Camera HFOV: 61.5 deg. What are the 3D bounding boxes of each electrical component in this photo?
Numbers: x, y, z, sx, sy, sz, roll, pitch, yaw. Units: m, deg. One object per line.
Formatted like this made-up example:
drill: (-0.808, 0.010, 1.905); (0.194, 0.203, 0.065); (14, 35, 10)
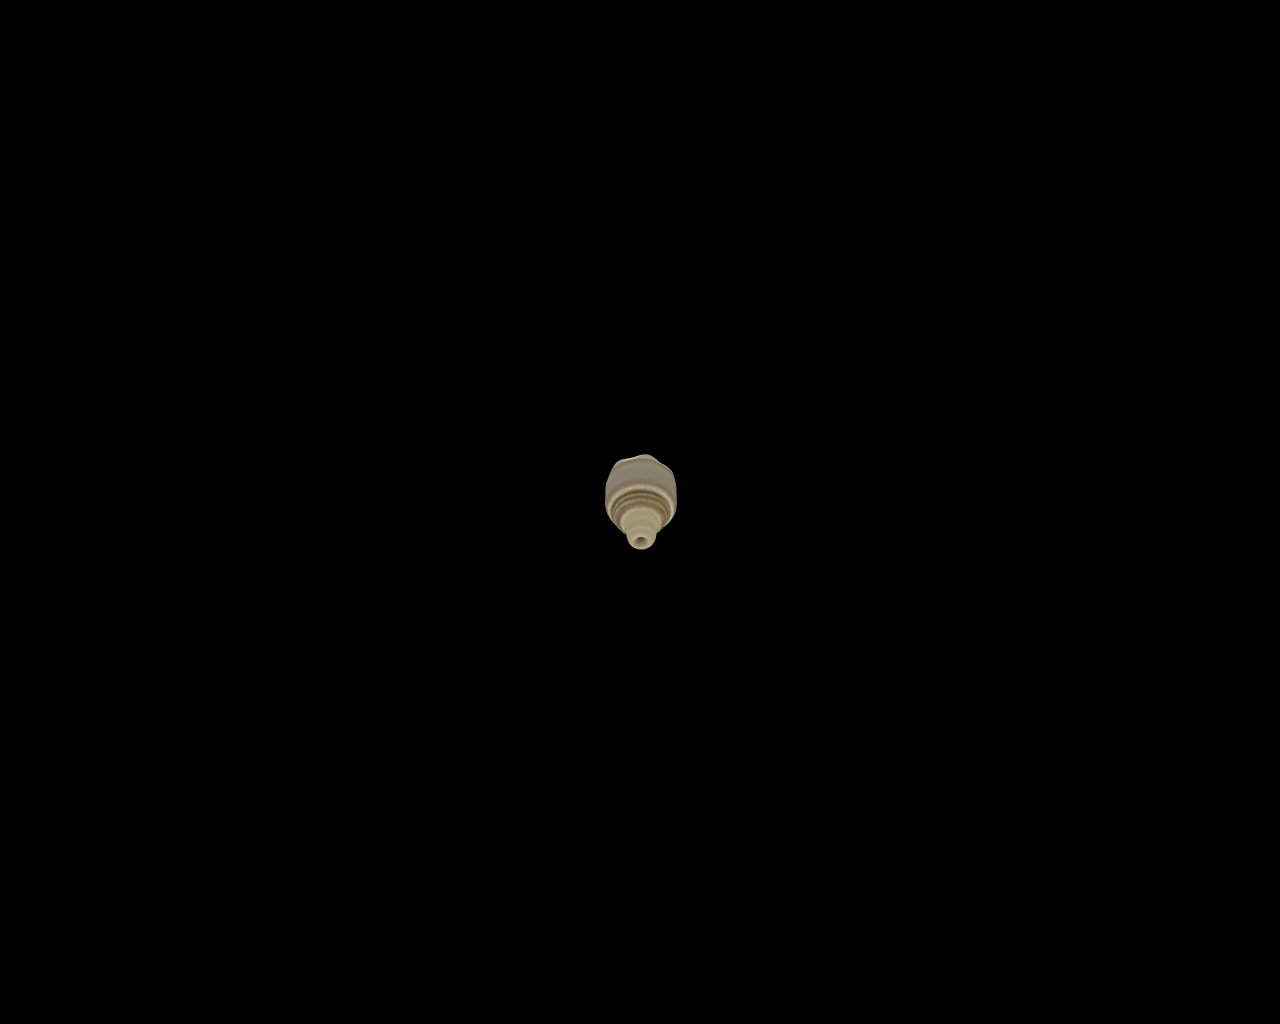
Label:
electrical component: (0.001, -0.003, 0.650); (0.043, 0.043, 0.062); (0, 43, 0)
